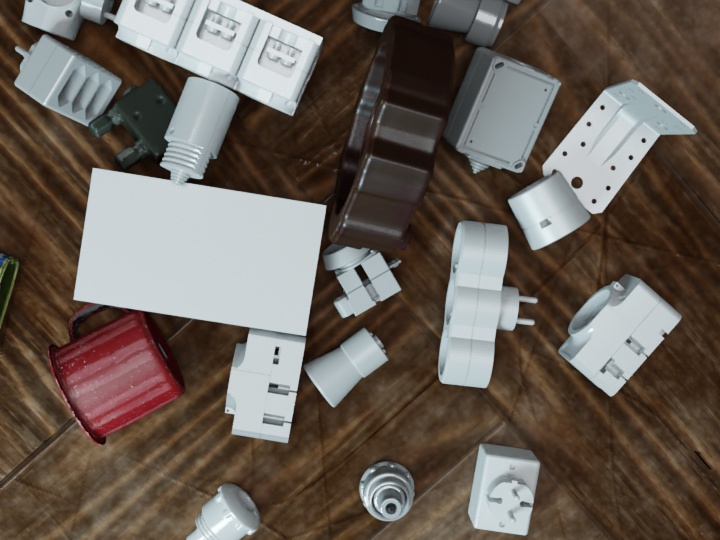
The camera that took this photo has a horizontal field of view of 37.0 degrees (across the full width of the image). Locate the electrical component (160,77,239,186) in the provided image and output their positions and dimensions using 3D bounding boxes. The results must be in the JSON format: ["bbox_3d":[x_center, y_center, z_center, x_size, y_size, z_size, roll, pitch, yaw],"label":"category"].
[{"bbox_3d":[-0.129,-0.104,0.840,0.043,0.043,0.081,21,83,-4],"label":"electrical component"}]

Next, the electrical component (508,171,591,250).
[{"bbox_3d":[0.156,-0.051,0.896,0.055,0.055,0.047,-31,93,1],"label":"electrical component"}]

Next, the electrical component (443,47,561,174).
[{"bbox_3d":[0.110,-0.126,0.879,0.062,0.061,0.096,17,107,-17],"label":"electrical component"}]

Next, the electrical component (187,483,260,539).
[{"bbox_3d":[-0.120,0.216,0.919,0.062,0.048,0.048,-40,96,9],"label":"electrical component"}]

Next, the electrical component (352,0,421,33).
[{"bbox_3d":[0.025,-0.224,0.865,0.058,0.078,0.057,10,115,-6],"label":"electrical component"}]

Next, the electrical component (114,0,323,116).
[{"bbox_3d":[-0.110,-0.181,0.853,0.150,0.089,0.061,23,95,-5],"label":"electrical component"}]

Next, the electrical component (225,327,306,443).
[{"bbox_3d":[-0.080,0.093,0.903,0.056,0.050,0.089,10,96,-4],"label":"electrical component"}]

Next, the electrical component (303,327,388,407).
[{"bbox_3d":[-0.009,0.079,0.910,0.065,0.044,0.044,-37,96,-3],"label":"electrical component"}]

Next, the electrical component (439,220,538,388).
[{"bbox_3d":[0.112,0.031,0.903,0.074,0.052,0.138,7,95,-3],"label":"electrical component"}]

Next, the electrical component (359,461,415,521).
[{"bbox_3d":[0.024,0.192,0.912,0.048,0.062,0.048,0,96,-2],"label":"electrical component"}]

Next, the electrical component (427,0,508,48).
[{"bbox_3d":[0.088,-0.210,0.880,0.055,0.045,0.045,20,95,-4],"label":"electrical component"}]

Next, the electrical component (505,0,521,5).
[{"bbox_3d":[0.125,-0.269,0.846,0.047,0.075,0.083,20,67,-4],"label":"electrical component"}]

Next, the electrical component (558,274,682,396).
[{"bbox_3d":[0.216,0.051,0.911,0.056,0.050,0.089,40,93,-6],"label":"electrical component"}]

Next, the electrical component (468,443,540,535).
[{"bbox_3d":[0.124,0.190,0.908,0.047,0.076,0.065,9,96,-3],"label":"electrical component"}]

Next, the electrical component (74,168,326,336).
[{"bbox_3d":[-0.128,-0.016,0.882,0.186,0.060,0.105,9,93,-2],"label":"electrical component"}]

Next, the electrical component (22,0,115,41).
[{"bbox_3d":[-0.222,-0.222,0.867,0.079,0.044,0.077,20,95,-5],"label":"electrical component"}]

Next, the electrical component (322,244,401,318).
[{"bbox_3d":[0.000,0.000,0.900,0.066,0.048,0.055,-30,104,1],"label":"electrical component"}]

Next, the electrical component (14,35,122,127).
[{"bbox_3d":[-0.247,-0.159,0.866,0.077,0.066,0.047,34,94,23],"label":"electrical component"}]
